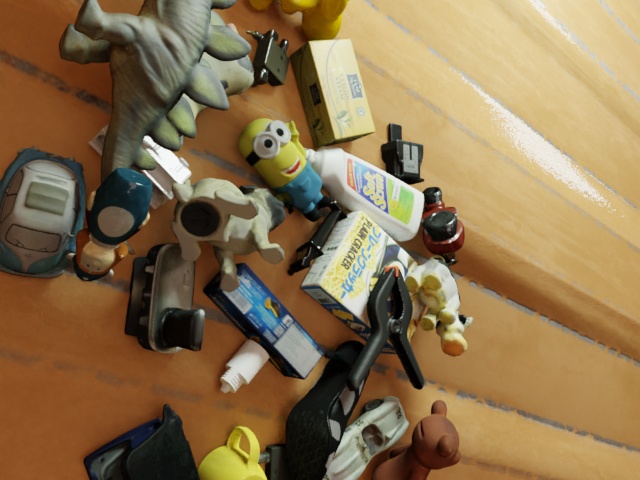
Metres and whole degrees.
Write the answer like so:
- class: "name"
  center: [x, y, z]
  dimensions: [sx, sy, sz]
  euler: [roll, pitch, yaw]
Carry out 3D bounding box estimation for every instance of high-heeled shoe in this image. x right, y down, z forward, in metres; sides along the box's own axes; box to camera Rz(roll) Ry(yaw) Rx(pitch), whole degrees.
- class: "high-heeled shoe"
  center: [0.022, 0.282, 0.867]
  dimensions: [0.145, 0.086, 0.248]
  euler: [32, 69, -56]

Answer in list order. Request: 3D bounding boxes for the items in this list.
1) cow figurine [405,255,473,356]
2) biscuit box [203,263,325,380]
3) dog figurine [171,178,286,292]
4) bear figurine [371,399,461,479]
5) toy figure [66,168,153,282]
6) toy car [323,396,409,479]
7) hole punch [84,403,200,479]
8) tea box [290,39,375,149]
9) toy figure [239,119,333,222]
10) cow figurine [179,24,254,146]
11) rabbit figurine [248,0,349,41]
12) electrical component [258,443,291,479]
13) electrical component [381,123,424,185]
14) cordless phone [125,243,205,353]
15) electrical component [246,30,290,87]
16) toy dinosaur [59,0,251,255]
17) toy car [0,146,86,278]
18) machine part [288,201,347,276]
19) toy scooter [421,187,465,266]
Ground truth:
- class: "cow figurine"
  center: [0.216, 0.115, 0.940]
  dimensions: [0.098, 0.068, 0.167]
  euler: [-38, 108, -52]
- class: "biscuit box"
  center: [-0.084, 0.124, 0.817]
  dimensions: [0.202, 0.063, 0.059]
  euler: [51, 61, -18]
- class: "dog figurine"
  center: [-0.127, -0.046, 0.751]
  dimensions: [0.121, 0.191, 0.172]
  euler: [-23, 120, 9]
- class: "bear figurine"
  center: [0.179, 0.373, 0.892]
  dimensions: [0.132, 0.120, 0.196]
  euler: [34, 109, -17]
- class: "toy figure"
  center: [-0.245, -0.010, 0.617]
  dimensions: [0.064, 0.058, 0.154]
  euler: [33, 107, 2]
- class: "toy car"
  center: [0.069, 0.338, 0.898]
  dimensions: [0.202, 0.056, 0.073]
  euler: [-29, 101, -34]
- class: "hole punch"
  center: [-0.227, 0.302, 0.695]
  dimensions: [0.116, 0.092, 0.142]
  euler: [-26, 97, -63]
- class: "tea box"
  center: [0.022, -0.253, 0.934]
  dimensions: [0.098, 0.068, 0.169]
  euler: [-20, 95, -34]
- class: "toy figure"
  center: [-0.058, -0.109, 0.856]
  dimensions: [0.180, 0.089, 0.082]
  euler: [53, 43, -28]
- class: "cow figurine"
  center: [-0.183, -0.221, 0.780]
  dimensions: [0.195, 0.085, 0.127]
  euler: [-32, 94, -27]
- class: "rabbit figurine"
  center: [-0.014, -0.409, 0.896]
  dimensions: [0.173, 0.163, 0.122]
  euler: [53, 45, -38]
- class: "electrical component"
  center: [-0.062, 0.348, 0.828]
  dimensions: [0.094, 0.021, 0.063]
  euler: [8, 80, -34]
- class: "electrical component"
  center: [0.159, -0.167, 1.029]
  dimensions: [0.075, 0.048, 0.119]
  euler: [7, 82, -34]
- class: "cordless phone"
  center: [-0.182, 0.073, 0.684]
  dimensions: [0.089, 0.184, 0.146]
  euler: [9, 79, -29]
- class: "electrical component"
  center: [-0.089, -0.296, 0.881]
  dimensions: [0.078, 0.045, 0.102]
  euler: [25, 71, -60]
- class: "toy dinosaur"
  center: [-0.200, -0.222, 0.655]
  dimensions: [0.198, 0.105, 0.471]
  euler: [24, 87, -32]
- class: "toy car"
  center: [-0.332, -0.036, 0.645]
  dimensions: [0.109, 0.103, 0.161]
  euler: [18, 76, -32]
- class: "machine part"
  center: [-0.002, -0.003, 0.881]
  dimensions: [0.039, 0.084, 0.139]
  euler: [36, 65, -4]
- class: "toy scooter"
  center: [0.233, -0.009, 1.021]
  dimensions: [0.184, 0.075, 0.135]
  euler: [-84, 159, -59]
